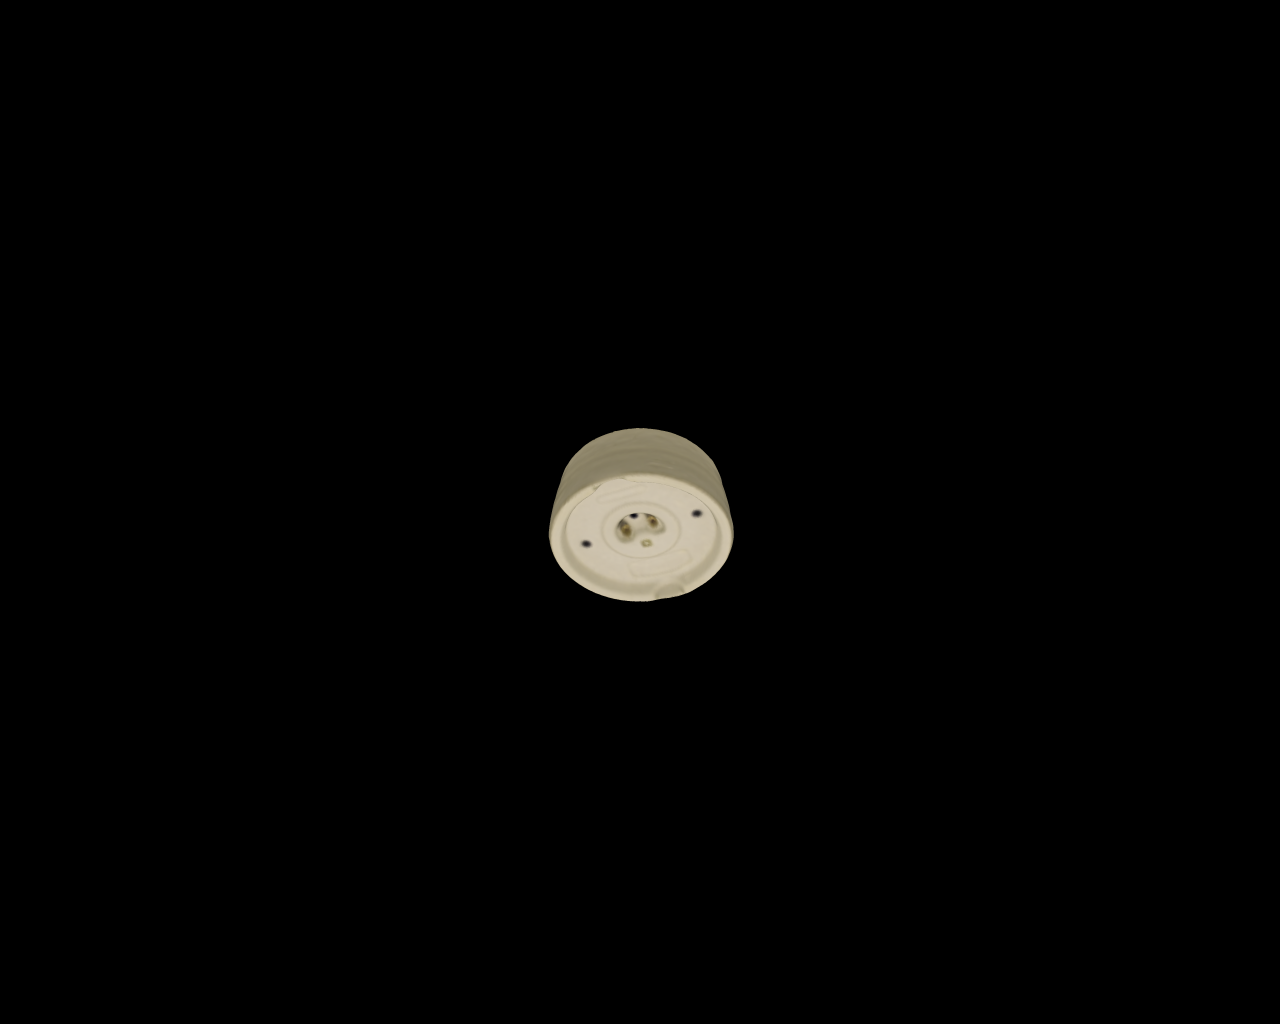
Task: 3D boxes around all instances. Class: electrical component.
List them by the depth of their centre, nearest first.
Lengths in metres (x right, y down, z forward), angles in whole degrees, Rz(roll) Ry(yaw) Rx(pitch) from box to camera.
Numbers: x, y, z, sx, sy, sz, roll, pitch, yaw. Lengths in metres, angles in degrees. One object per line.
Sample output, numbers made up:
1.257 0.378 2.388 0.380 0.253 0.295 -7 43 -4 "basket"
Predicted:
0.001 -0.003 0.650 0.108 0.108 0.060 0 44 0 "electrical component"
